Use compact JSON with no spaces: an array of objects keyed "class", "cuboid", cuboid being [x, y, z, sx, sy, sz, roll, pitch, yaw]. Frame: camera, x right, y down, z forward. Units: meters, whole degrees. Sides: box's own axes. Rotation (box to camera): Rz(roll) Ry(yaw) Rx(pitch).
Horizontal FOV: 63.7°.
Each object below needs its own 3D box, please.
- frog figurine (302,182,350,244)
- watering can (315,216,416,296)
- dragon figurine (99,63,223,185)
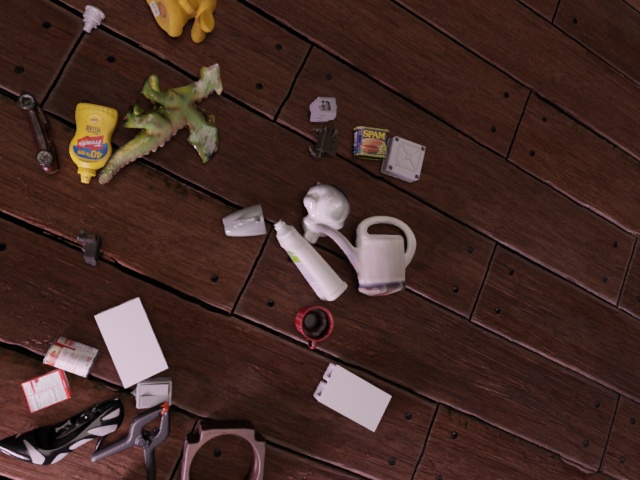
[{"class":"frog figurine","cuboid":[0.004,-0.071,1.410,0.135,0.122,0.162,49,61,-29]},{"class":"watering can","cuboid":[0.136,0.045,1.435,0.348,0.103,0.225,-1,86,-32]},{"class":"dragon figurine","cuboid":[-0.369,-0.284,1.317,0.241,0.122,0.414,25,79,-23]}]
